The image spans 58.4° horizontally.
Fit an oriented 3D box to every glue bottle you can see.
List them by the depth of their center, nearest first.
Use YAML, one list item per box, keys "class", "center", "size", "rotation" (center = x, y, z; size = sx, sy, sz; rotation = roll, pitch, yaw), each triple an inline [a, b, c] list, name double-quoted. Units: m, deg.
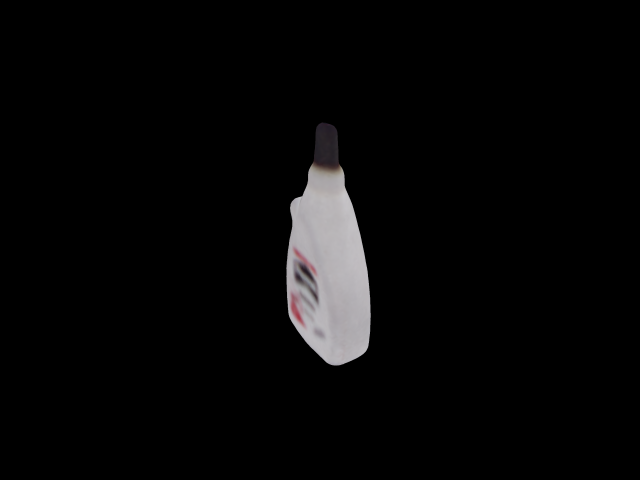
- class: "glue bottle"
  center: [0.004, 0.001, 0.400]
  size: [0.037, 0.173, 0.077]
  rotation: [-19, 36, -29]
